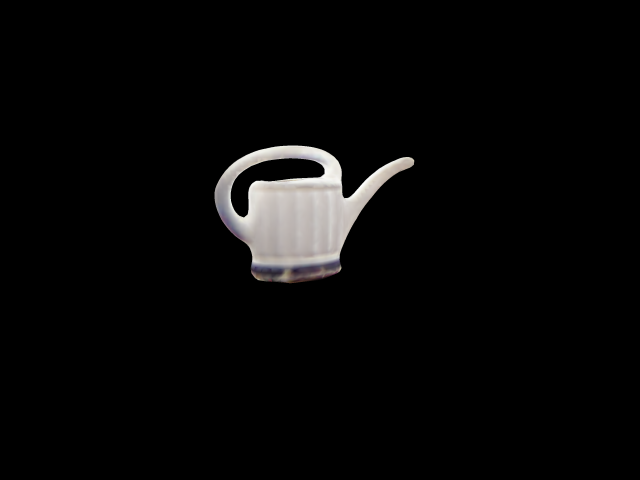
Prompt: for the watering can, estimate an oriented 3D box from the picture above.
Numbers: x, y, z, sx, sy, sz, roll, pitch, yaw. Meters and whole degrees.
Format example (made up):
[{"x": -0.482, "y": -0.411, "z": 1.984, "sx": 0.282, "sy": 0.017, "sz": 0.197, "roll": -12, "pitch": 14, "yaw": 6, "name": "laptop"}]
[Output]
[{"x": 0.003, "y": -0.043, "z": 0.850, "sx": 0.348, "sy": 0.223, "sz": 0.104, "roll": -3, "pitch": 8, "yaw": -19, "name": "watering can"}]
